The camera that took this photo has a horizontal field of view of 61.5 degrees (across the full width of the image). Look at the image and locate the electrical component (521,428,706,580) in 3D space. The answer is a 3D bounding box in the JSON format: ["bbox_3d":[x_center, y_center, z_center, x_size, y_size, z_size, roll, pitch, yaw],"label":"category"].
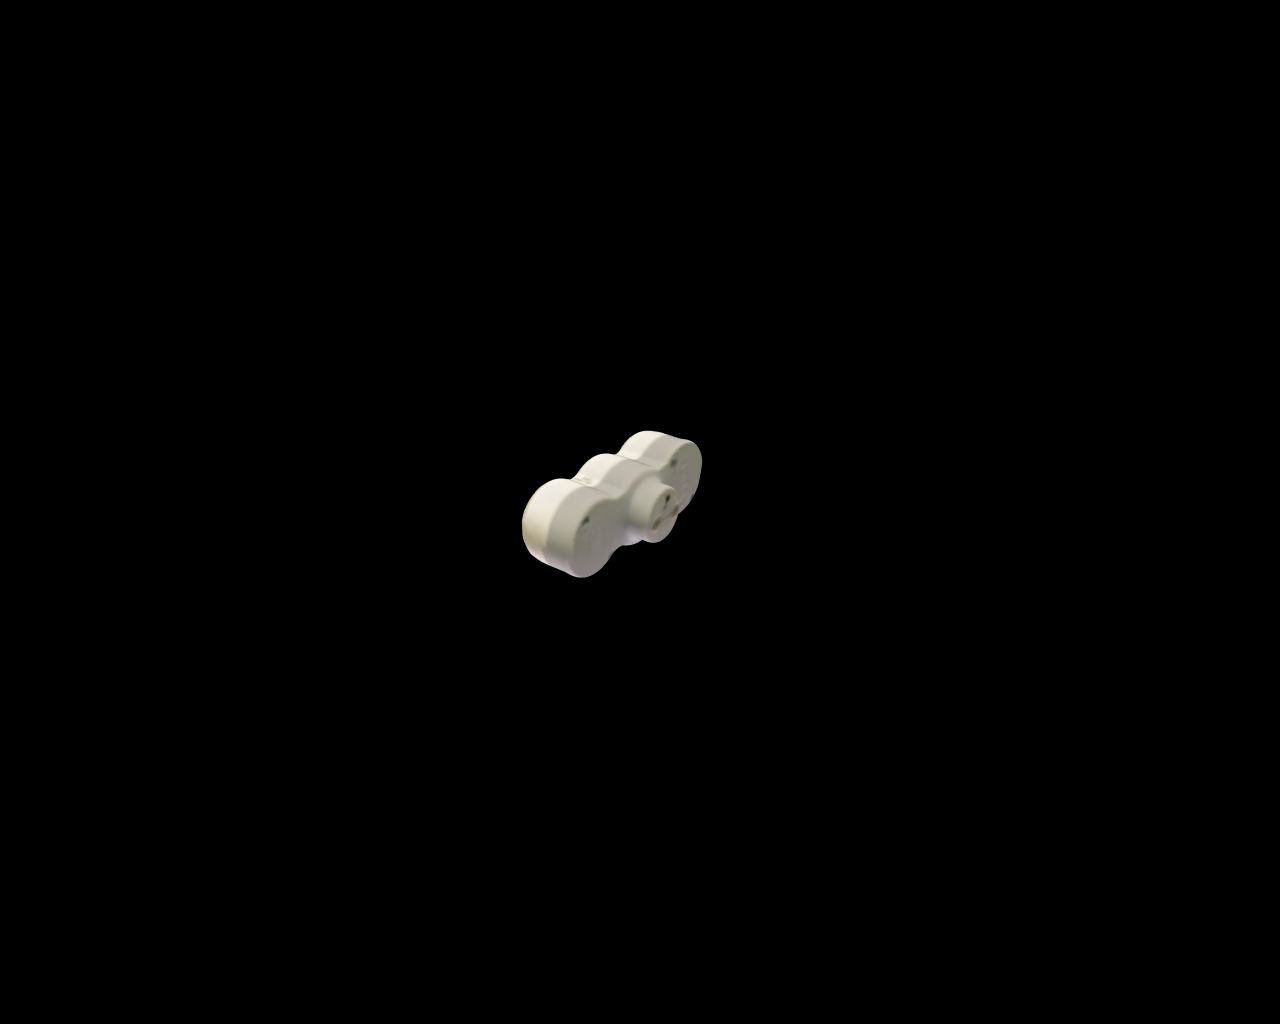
[{"bbox_3d":[0.001,-0.003,0.650,0.074,0.052,0.138,20,35,31],"label":"electrical component"}]
